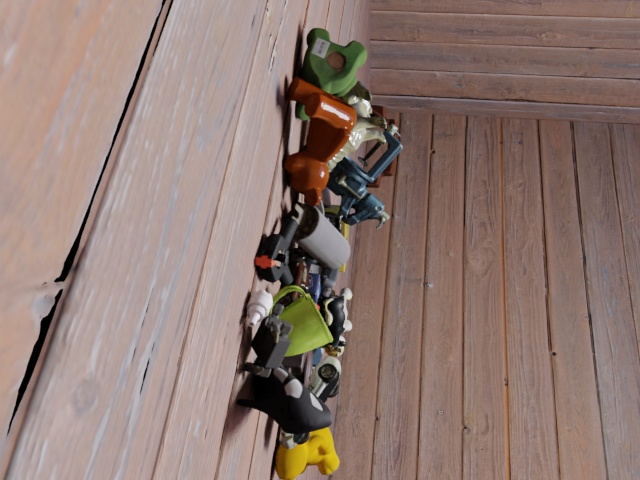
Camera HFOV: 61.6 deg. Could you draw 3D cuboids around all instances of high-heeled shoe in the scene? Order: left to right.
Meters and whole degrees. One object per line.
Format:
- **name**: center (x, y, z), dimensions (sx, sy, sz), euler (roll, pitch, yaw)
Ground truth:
- **high-heeled shoe**: center (-0.039, 0.242, 0.861), dimensions (0.248, 0.145, 0.086), euler (-10, 106, -81)

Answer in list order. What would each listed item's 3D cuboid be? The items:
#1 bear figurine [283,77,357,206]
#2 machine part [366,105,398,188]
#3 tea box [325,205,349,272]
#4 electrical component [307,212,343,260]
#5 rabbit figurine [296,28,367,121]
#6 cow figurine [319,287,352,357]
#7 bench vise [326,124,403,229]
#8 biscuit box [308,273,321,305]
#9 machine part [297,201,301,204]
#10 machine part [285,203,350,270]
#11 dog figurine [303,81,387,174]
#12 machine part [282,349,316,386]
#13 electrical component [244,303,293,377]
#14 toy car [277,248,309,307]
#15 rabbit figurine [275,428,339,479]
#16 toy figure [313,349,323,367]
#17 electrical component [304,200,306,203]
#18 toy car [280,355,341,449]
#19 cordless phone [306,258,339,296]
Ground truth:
- **bear figurine**: center (-0.021, -0.170, 0.969), dimensions (0.195, 0.132, 0.120), euler (-58, -140, 20)
- **machine part**: center (0.090, -0.235, 1.347), dimensions (0.087, 0.201, 0.201), euler (-10, 105, -80)
- **tea box**: center (0.023, -0.005, 1.384), dimensions (0.068, 0.098, 0.169), euler (-74, 168, -54)
- **electrical component**: center (0.006, -0.010, 1.254), dimensions (0.134, 0.058, 0.114), euler (-153, -111, -73)
- **rabbit figurine**: center (0.014, -0.304, 1.073), dimensions (0.170, 0.121, 0.159), euler (125, -24, -75)
- **cow figurine**: center (0.031, 0.196, 1.203), dimensions (0.098, 0.068, 0.167), euler (-45, 136, -70)
- **bench vise**: center (0.110, -0.155, 1.241), dimensions (0.240, 0.224, 0.129), euler (-49, 170, 12)
- **biscuit box**: center (-0.029, 0.159, 1.219), dimensions (0.202, 0.059, 0.063), euler (87, 11, -45)
- **machine part**: center (-0.034, -0.036, 1.147), dimensions (0.139, 0.039, 0.084), euler (23, 67, -81)
- **machine part**: center (-0.002, -0.003, 1.073), dimensions (0.243, 0.079, 0.079), euler (46, 47, -57)
- **dog figurine**: center (0.027, -0.241, 1.152), dimensions (0.121, 0.191, 0.172), euler (69, -4, -62)
- **machine part**: center (-0.049, 0.273, 1.158), dimensions (0.179, 0.056, 0.179), euler (4, 91, -81)
- **electrical component**: center (-0.078, 0.154, 0.804), dimensions (0.102, 0.045, 0.078), euler (-60, -140, 17)
- **toy car**: center (-0.050, 0.100, 1.061), dimensions (0.202, 0.053, 0.089), euler (-75, 164, -51)
- **rabbit figurine**: center (-0.037, 0.451, 1.168), dimensions (0.173, 0.122, 0.162), euler (-5, 97, -64)
- **toy figure**: center (-0.019, 0.247, 1.390), dimensions (0.064, 0.058, 0.154), euler (-25, -127, 53)
- **electrical component**: center (-0.026, -0.130, 1.211), dimensions (0.063, 0.021, 0.093), euler (-63, 155, -73)
- **toy car**: center (-0.018, 0.321, 1.069), dimensions (0.202, 0.056, 0.073), euler (-50, 149, -35)
- **cordless phone**: center (-0.001, 0.124, 1.347), dimensions (0.147, 0.089, 0.184), euler (-77, 173, -52)
